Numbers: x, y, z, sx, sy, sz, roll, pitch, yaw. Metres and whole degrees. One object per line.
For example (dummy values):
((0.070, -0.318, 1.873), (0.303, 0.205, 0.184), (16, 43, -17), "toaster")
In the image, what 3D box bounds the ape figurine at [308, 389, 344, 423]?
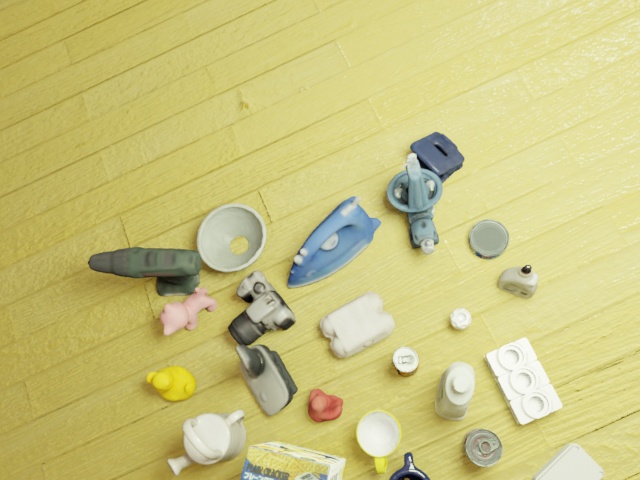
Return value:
((0.005, 0.345, 1.197), (0.076, 0.092, 0.077), (-35, 71, -2), "ape figurine")

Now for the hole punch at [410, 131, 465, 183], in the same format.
((0.270, -0.197, 1.322), (0.101, 0.091, 0.108), (-39, 71, -4), "hole punch")

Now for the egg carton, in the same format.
((0.082, 0.186, 1.246), (0.150, 0.069, 0.107), (-30, 71, -1), "egg carton")

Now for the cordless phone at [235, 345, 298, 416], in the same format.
((-0.124, 0.285, 1.188), (0.094, 0.185, 0.147), (-37, 71, -3), "cordless phone")

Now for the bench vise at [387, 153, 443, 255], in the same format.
((0.221, -0.085, 1.227), (0.121, 0.220, 0.207), (-29, 70, 0), "bench vise")

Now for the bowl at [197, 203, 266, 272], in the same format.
((-0.199, 0.002, 1.346), (0.167, 0.075, 0.167), (-3, 73, 9), "bowl")

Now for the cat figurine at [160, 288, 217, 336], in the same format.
((-0.307, 0.158, 1.293), (0.067, 0.118, 0.128), (41, 83, 19), "cat figurine")

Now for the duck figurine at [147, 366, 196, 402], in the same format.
((-0.332, 0.316, 1.265), (0.104, 0.086, 0.077), (13, 76, 13), "duck figurine")

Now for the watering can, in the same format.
((-0.229, 0.410, 1.162), (0.100, 0.194, 0.173), (26, 79, 16), "watering can")

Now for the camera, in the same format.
((-0.147, 0.160, 1.275), (0.137, 0.101, 0.143), (-39, 71, -4), "camera")

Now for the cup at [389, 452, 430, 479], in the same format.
((0.177, 0.478, 1.126), (0.091, 0.095, 0.118), (-4, 72, 8), "cup")

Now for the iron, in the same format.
((0.012, 0.005, 1.275), (0.258, 0.141, 0.118), (-43, 71, -5), "iron")

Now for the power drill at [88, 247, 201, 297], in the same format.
((-0.365, 0.069, 1.282), (0.229, 0.209, 0.075), (-5, 72, 8), "power drill")

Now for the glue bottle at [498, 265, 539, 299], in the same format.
((0.412, 0.078, 1.169), (0.078, 0.173, 0.037), (22, 78, 16), "glue bottle")
